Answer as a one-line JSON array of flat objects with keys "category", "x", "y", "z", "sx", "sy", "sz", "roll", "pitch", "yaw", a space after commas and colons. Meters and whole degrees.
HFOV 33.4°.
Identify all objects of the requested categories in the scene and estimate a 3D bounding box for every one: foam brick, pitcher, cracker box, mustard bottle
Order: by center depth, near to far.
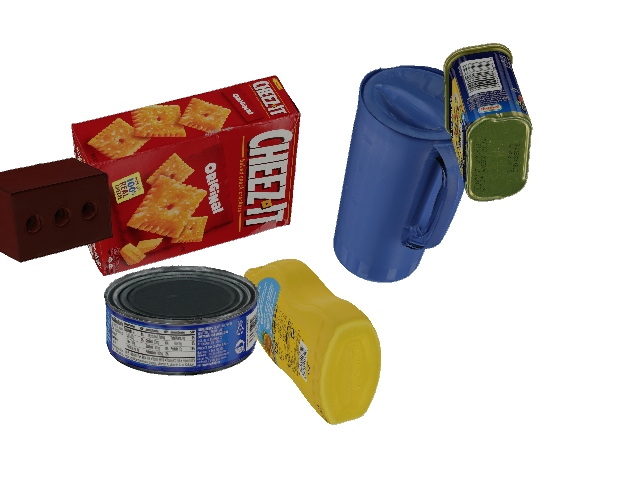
[{"category": "foam brick", "x": -0.200, "y": -0.024, "z": 0.778, "sx": 0.078, "sy": 0.053, "sz": 0.051, "roll": -18, "pitch": 29, "yaw": -37}, {"category": "mustard bottle", "x": -0.019, "y": 0.070, "z": 0.915, "sx": 0.058, "sy": 0.096, "sz": 0.192, "roll": -12, "pitch": 28, "yaw": -26}, {"category": "cracker box", "x": -0.132, "y": -0.062, "z": 1.072, "sx": 0.213, "sy": 0.072, "sz": 0.164, "roll": -16, "pitch": -38, "yaw": -20}, {"category": "pitcher", "x": 0.091, "y": -0.061, "z": 1.201, "sx": 0.145, "sy": 0.243, "sz": 0.149, "roll": 22, "pitch": 44, "yaw": 9}]

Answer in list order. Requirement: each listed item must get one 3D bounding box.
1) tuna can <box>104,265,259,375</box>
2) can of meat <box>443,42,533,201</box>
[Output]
[{"category": "tuna can", "x": -0.078, "y": 0.044, "z": 0.600, "sx": 0.086, "sy": 0.034, "sz": 0.086, "roll": 2, "pitch": 18, "yaw": -1}, {"category": "can of meat", "x": 0.137, "y": -0.095, "z": 0.874, "sx": 0.057, "sy": 0.084, "sz": 0.102, "roll": -8, "pitch": -40, "yaw": 1}]
